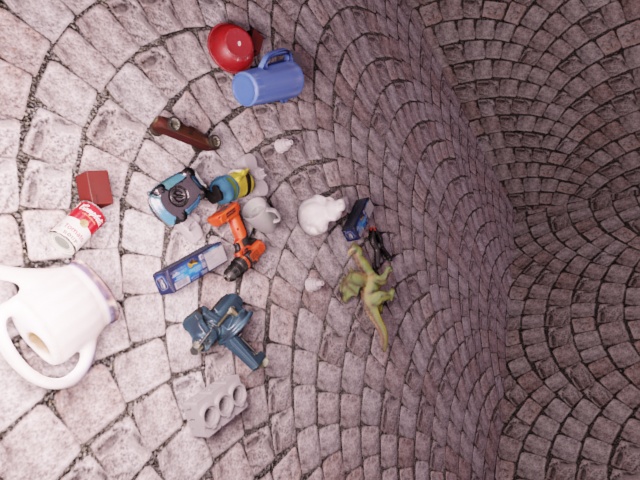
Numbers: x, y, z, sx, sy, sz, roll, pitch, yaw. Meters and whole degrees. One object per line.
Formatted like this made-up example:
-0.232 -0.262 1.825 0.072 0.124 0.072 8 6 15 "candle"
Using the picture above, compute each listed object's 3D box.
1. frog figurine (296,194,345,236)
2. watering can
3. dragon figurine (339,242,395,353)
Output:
0.005 -0.087 1.735 0.121 0.158 0.140 26 59 -46 "frog figurine"
-0.528 0.112 0.988 0.228 0.103 0.344 -46 116 -51 "watering can"
0.162 0.205 1.930 0.242 0.120 0.417 13 66 -33 "dragon figurine"
